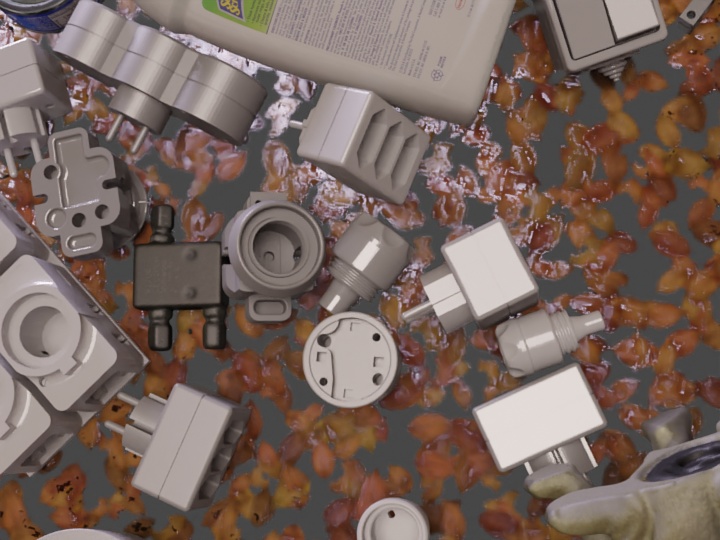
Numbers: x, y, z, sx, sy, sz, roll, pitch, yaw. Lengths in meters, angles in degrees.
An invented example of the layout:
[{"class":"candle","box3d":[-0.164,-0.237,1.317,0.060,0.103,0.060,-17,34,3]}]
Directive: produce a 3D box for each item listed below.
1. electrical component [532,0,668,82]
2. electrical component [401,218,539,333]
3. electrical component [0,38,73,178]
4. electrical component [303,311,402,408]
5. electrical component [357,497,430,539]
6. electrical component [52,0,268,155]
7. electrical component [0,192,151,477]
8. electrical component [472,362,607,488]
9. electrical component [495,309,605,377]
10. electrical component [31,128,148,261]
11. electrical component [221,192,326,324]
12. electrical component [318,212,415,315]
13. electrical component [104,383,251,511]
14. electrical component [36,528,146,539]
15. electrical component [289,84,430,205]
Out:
[{"class":"electrical component","box3d":[0.138,-0.157,0.631,0.062,0.061,0.096,-19,99,6]},{"class":"electrical component","box3d":[0.059,0.012,0.625,0.077,0.066,0.047,-27,79,5]},{"class":"electrical component","box3d":[-0.224,-0.098,0.695,0.066,0.047,0.076,-19,79,6]},{"class":"electrical component","box3d":[-0.002,0.055,0.638,0.055,0.047,0.055,-1,81,9]},{"class":"electrical component","box3d":[0.021,0.151,0.620,0.040,0.046,0.040,-1,81,9]},{"class":"electrical component","box3d":[-0.135,-0.110,0.680,0.138,0.052,0.073,26,86,12]},{"class":"electrical component","box3d":[-0.238,0.025,0.672,0.105,0.060,0.186,-44,78,0]},{"class":"electrical component","box3d":[0.110,0.101,0.613,0.066,0.047,0.076,-25,79,4]},{"class":"electrical component","box3d":[0.112,0.039,0.629,0.061,0.035,0.035,-19,79,3]},{"class":"electrical component","box3d":[-0.167,-0.043,0.673,0.058,0.057,0.078,-12,80,7]},{"class":"electrical component","box3d":[-0.052,-0.010,0.642,0.058,0.057,0.078,0,81,-15]},{"class":"electrical component","box3d":[0.000,0.000,0.648,0.043,0.043,0.062,37,90,12]},{"class":"electrical component","box3d":[-0.117,0.099,0.649,0.077,0.047,0.065,23,86,12]},{"class":"electrical component","box3d":[-0.155,0.204,0.632,0.108,0.060,0.108,-1,81,9]},{"class":"electrical component","box3d":[-0.011,-0.079,0.654,0.077,0.066,0.047,19,84,40]}]
